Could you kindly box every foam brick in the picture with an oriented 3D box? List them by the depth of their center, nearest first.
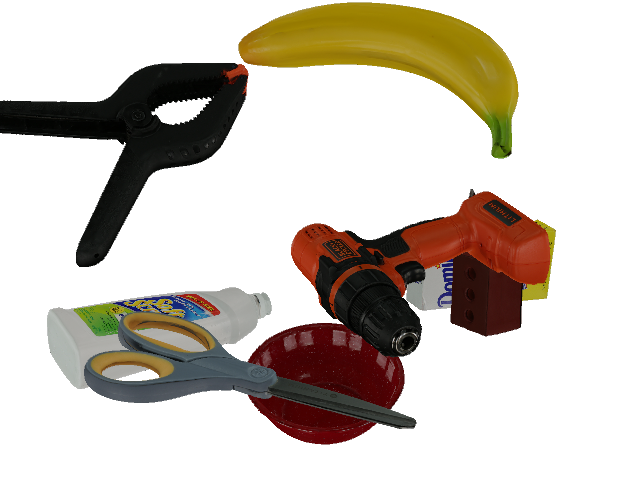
[{"bbox_3d":[0.166,0.049,1.061,0.051,0.078,0.053,-12,20,-36],"label":"foam brick"}]

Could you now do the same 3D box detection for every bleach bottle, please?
[{"bbox_3d":[-0.175,0.096,1.221,0.250,0.068,0.103,-13,32,-30],"label":"bleach bottle"}]

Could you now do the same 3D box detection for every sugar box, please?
[{"bbox_3d":[0.192,0.029,1.276,0.176,0.093,0.048,-6,20,-24],"label":"sugar box"}]

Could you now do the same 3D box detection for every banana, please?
[{"bbox_3d":[0.040,-0.109,0.627,0.198,0.069,0.037,24,-29,33],"label":"banana"}]

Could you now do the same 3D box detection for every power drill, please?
[{"bbox_3d":[0.088,0.022,0.866,0.187,0.057,0.185,-13,30,-20],"label":"power drill"}]

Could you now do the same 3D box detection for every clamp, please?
[{"bbox_3d":[-0.137,-0.074,0.809,0.209,0.165,0.036,-24,-26,-23],"label":"clamp"}]

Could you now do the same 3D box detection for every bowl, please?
[{"bbox_3d":[0.004,0.155,1.084,0.162,0.055,0.162,-1,35,1],"label":"bowl"}]

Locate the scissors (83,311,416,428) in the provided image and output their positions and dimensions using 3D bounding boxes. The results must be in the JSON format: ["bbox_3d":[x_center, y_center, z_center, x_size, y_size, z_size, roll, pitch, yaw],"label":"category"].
[{"bbox_3d":[-0.054,0.087,0.621,0.202,0.016,0.096,21,30,32],"label":"scissors"}]
